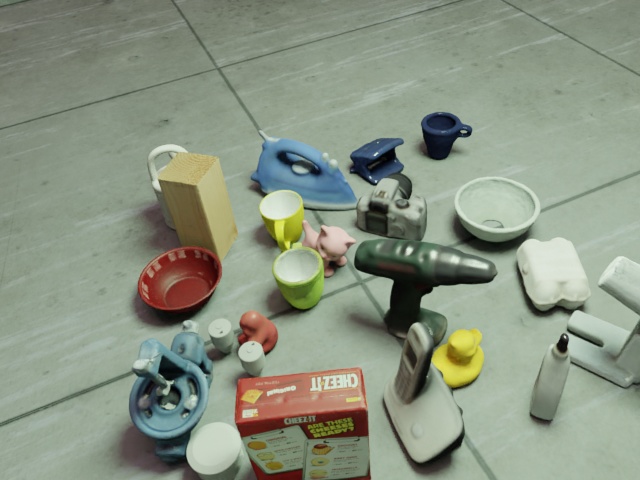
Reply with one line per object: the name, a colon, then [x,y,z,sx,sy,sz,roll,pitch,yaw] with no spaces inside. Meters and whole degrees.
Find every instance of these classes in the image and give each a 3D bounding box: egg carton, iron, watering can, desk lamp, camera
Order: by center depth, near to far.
desk lamp: [0.485,0.128,0.863,0.202,0.214,0.118,25,52,28]
egg carton: [0.420,0.059,1.043,0.107,0.069,0.150,-4,44,3]
camera: [0.161,-0.084,1.197,0.142,0.101,0.137,14,48,20]
watering can: [-0.310,-0.127,1.229,0.101,0.194,0.172,-24,47,-17]
iron: [-0.030,-0.159,1.266,0.257,0.142,0.119,18,50,23]

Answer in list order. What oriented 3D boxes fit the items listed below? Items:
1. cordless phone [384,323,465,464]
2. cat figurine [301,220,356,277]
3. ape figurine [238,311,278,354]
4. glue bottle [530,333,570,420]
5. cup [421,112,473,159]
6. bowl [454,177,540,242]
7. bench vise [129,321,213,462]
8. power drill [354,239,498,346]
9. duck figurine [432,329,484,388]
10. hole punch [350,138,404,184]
cordless phone: [0.152,0.220,0.829,0.094,0.185,0.147,-18,45,-11]
cat figurine: [0.010,0.004,1.113,0.067,0.118,0.127,-37,52,-27]
ape figurine: [-0.114,0.155,0.993,0.076,0.092,0.077,-4,44,3]
glue bottle: [0.344,0.191,0.844,0.037,0.173,0.078,11,47,18]
cup: [0.295,-0.238,1.342,0.117,0.095,0.092,11,47,17]
bowl: [0.353,-0.050,1.158,0.167,0.075,0.167,-3,44,3]
bench vise: [-0.236,0.199,0.871,0.121,0.220,0.207,-13,45,-6]
power drill: [0.169,0.082,0.951,0.229,0.209,0.076,15,49,21]
duck figurine: [0.223,0.184,0.929,0.105,0.086,0.077,-29,49,-22]
hole punch: [0.129,-0.198,1.324,0.109,0.091,0.100,-32,50,-23]
